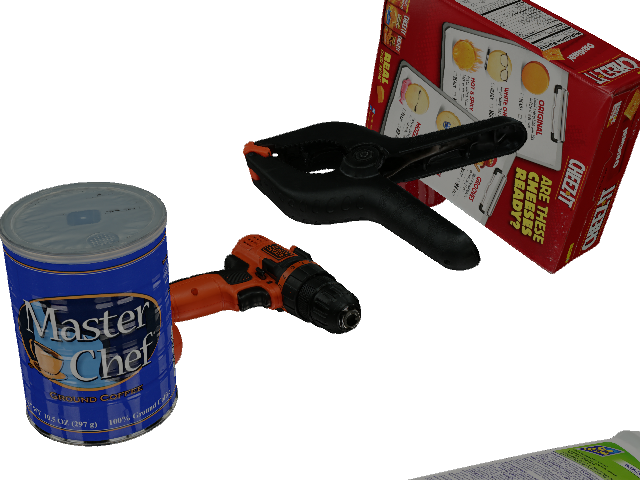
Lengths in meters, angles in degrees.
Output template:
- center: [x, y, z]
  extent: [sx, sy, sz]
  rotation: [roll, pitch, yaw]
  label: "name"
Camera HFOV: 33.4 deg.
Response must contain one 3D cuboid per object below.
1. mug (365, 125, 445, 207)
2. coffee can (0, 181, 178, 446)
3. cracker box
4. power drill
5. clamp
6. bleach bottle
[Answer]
- center: [0.104, -0.087, 1.136]
  extent: [0.117, 0.081, 0.093]
  rotation: [-21, 29, -36]
  label: "mug"
- center: [-0.147, 0.046, 0.692]
  extent: [0.103, 0.140, 0.103]
  rotation: [0, 28, 0]
  label: "coffee can"
- center: [0.137, -0.103, 0.829]
  extent: [0.072, 0.164, 0.214]
  rotation: [-27, 51, -34]
  label: "cracker box"
- center: [-0.079, 0.060, 0.948]
  extent: [0.187, 0.057, 0.185]
  rotation: [-17, 25, -28]
  label: "power drill"
- center: [0.031, -0.031, 0.632]
  extent: [0.172, 0.039, 0.120]
  rotation: [0, 38, 18]
  label: "clamp"
- center: [0.152, 0.160, 0.622]
  extent: [0.250, 0.068, 0.103]
  rotation: [-8, 20, -25]
  label: "bleach bottle"
